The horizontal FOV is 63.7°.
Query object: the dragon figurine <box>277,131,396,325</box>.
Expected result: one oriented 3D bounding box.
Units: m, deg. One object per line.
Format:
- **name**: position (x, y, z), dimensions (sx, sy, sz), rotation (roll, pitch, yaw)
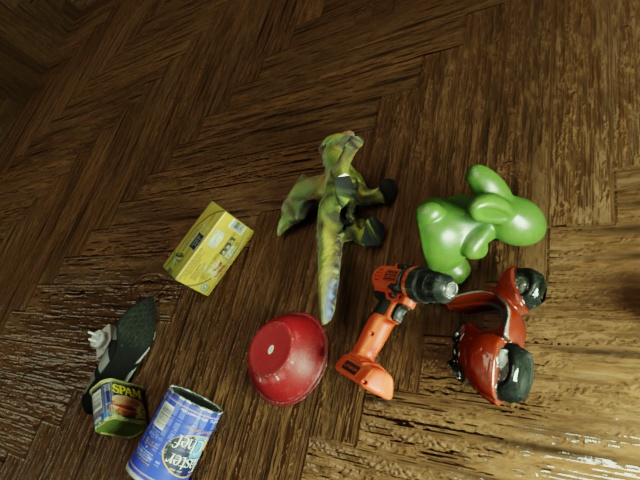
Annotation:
- **dragon figurine**: position (0.003, -0.048, 0.953), dimensions (0.121, 0.417, 0.241), rotation (33, -24, -28)
